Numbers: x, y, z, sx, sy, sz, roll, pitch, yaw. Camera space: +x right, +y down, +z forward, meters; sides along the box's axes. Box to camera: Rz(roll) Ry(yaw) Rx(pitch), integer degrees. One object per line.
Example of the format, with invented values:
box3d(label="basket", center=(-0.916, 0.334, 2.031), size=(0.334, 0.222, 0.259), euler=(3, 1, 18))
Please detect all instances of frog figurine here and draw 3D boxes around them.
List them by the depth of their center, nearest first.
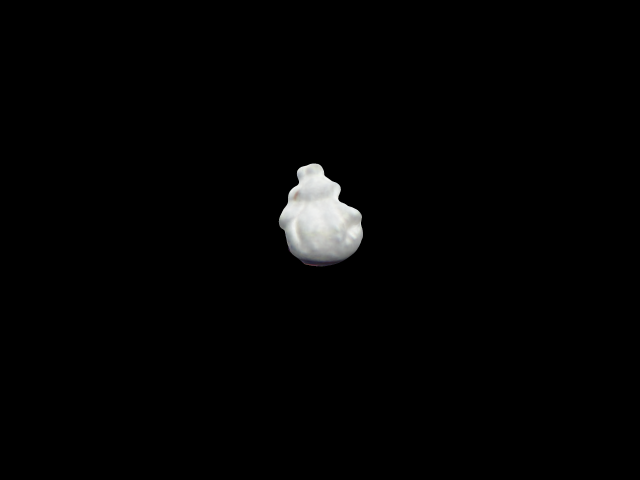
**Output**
box3d(label="frog figurine", center=(0.003, -0.043, 0.850), size=(0.137, 0.157, 0.124), euler=(5, 20, 15))
